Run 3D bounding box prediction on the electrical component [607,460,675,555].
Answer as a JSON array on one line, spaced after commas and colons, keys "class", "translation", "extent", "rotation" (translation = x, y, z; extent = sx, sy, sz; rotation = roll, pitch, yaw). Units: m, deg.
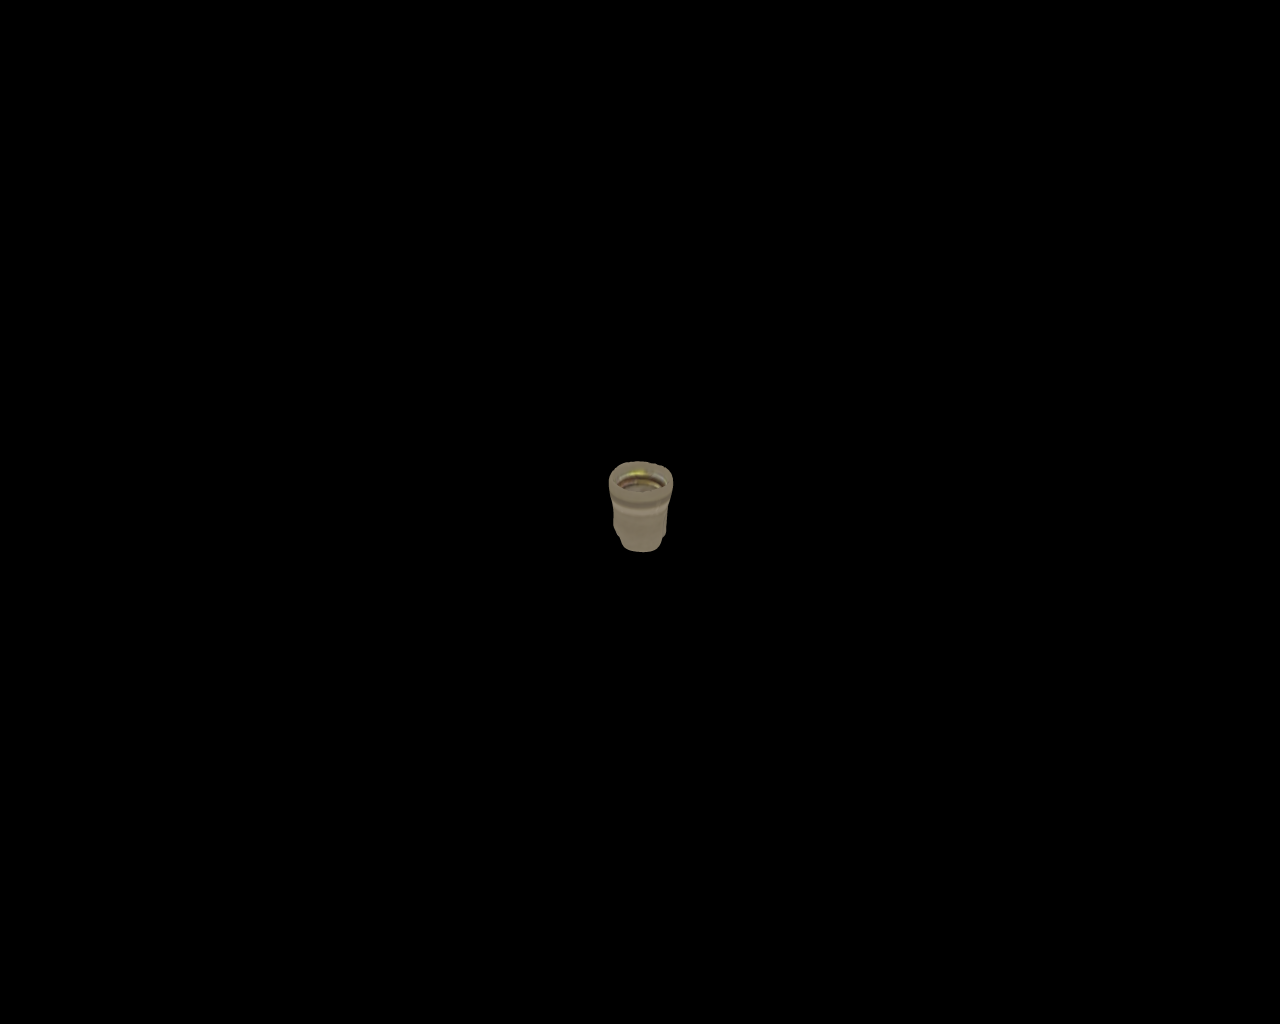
[{"class": "electrical component", "translation": [0.001, -0.003, 0.650], "extent": [0.040, 0.046, 0.040], "rotation": [0, 31, 0]}]
